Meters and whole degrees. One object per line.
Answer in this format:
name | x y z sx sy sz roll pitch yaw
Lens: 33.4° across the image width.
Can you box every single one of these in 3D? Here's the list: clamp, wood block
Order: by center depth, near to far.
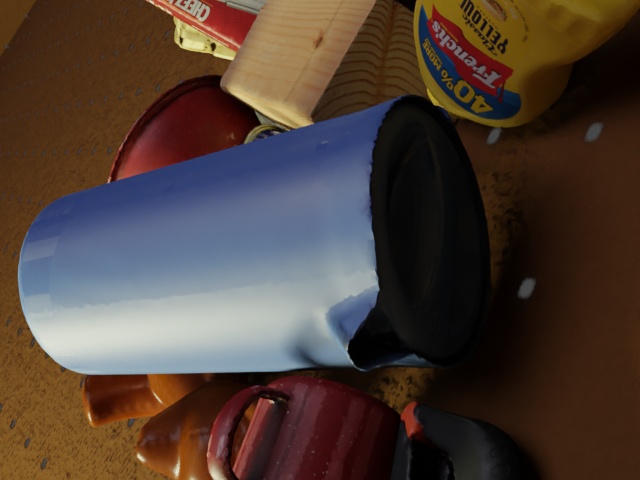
clamp | 0.059 0.141 0.457 0.120 0.039 0.171 -50 24 12
wood block | 0.013 -0.114 0.746 0.091 0.090 0.206 -60 24 2

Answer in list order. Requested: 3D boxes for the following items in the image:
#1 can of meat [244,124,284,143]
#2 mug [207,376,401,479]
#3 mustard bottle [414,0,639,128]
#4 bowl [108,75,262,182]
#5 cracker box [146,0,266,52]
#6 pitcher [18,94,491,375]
can of meat | -0.035 -0.027 0.788 0.102 0.057 0.084 -60 26 4
mug | -0.010 0.115 0.529 0.093 0.117 0.081 -11 49 45
mustard bottle | 0.094 -0.112 0.567 0.058 0.096 0.192 -39 -7 -16
bowl | -0.090 -0.047 0.849 0.055 0.161 0.162 32 94 29
cracker box | -0.057 -0.272 0.876 0.214 0.164 0.072 -60 -2 1
pitcher | -0.037 0.004 0.578 0.243 0.149 0.145 -9 84 31
